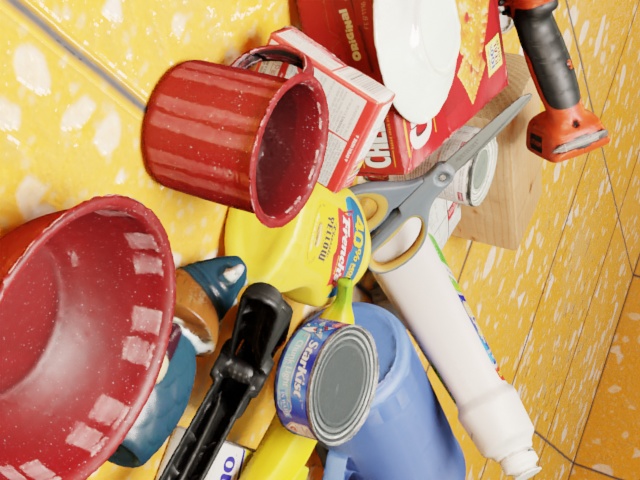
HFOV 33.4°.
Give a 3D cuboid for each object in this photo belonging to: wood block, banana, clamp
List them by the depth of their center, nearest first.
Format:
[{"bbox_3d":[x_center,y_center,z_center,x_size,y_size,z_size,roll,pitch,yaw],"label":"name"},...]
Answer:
[{"bbox_3d":[-0.058,0.096,0.718,0.164,0.036,0.210,-63,177,4],"label":"clamp"},{"bbox_3d":[-0.017,0.124,0.793,0.197,0.037,0.069,-66,151,-22],"label":"banana"},{"bbox_3d":[0.174,-0.092,1.108,0.090,0.090,0.206,-61,153,-29],"label":"wood block"}]

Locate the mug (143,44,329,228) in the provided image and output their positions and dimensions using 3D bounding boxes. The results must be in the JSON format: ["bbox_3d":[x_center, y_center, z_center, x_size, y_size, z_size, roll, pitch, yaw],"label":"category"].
[{"bbox_3d":[-0.046,-0.071,0.643,0.117,0.082,0.093,-65,155,-20],"label":"mug"}]

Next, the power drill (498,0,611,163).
[{"bbox_3d":[0.186,-0.168,0.940,0.184,0.057,0.187,-104,172,-76],"label":"power drill"}]

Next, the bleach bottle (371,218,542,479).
[{"bbox_3d":[0.119,0.096,0.935,0.068,0.251,0.102,-30,154,5],"label":"bleach bottle"}]

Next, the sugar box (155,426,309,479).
[{"bbox_3d":[-0.070,0.202,0.813,0.093,0.048,0.176,-70,157,-9],"label":"sugar box"}]

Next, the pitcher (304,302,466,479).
[{"bbox_3d":[0.045,0.170,0.951,0.145,0.149,0.242,-23,141,0],"label":"pitcher"}]

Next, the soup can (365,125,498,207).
[{"bbox_3d":[0.096,-0.073,0.932,0.068,0.102,0.068,-45,143,-48],"label":"soup can"}]

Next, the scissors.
[{"bbox_3d":[0.079,-0.055,0.867,0.202,0.096,0.016,-59,-162,30],"label":"scissors"}]

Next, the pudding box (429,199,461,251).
[{"bbox_3d":[0.105,-0.034,1.059,0.090,0.039,0.113,-55,149,-35],"label":"pudding box"}]

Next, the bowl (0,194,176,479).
[{"bbox_3d":[-0.141,0.049,0.545,0.161,0.055,0.162,-45,144,-48],"label":"bowl"}]

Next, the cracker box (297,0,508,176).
[{"bbox_3d":[0.070,-0.161,0.813,0.213,0.072,0.164,-42,126,-51],"label":"cracker box"}]

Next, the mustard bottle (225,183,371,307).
[{"bbox_3d":[-0.005,0.001,0.812,0.191,0.058,0.096,27,74,-67],"label":"mustard bottle"}]

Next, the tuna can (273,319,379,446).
[{"bbox_3d":[0.005,0.099,0.750,0.085,0.034,0.086,-18,112,-52],"label":"tuna can"}]

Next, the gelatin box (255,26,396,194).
[{"bbox_3d":[-0.005,-0.085,0.694,0.030,0.089,0.073,-35,156,-54],"label":"gelatin box"}]
